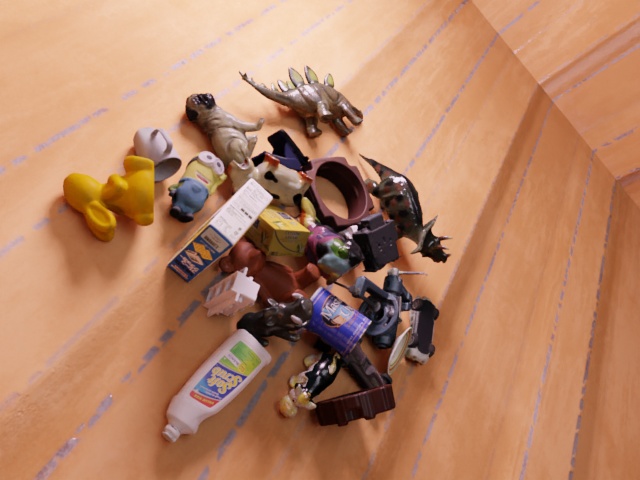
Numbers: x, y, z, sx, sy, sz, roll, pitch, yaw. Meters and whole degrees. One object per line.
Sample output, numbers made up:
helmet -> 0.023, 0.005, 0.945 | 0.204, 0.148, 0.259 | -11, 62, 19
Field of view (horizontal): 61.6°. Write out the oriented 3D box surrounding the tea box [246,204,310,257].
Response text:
tea box -> -0.111, -0.027, 1.231 | 0.098, 0.068, 0.170 | 3, 22, -39

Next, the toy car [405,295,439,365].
toy car -> 0.278, 0.243, 1.473 | 0.073, 0.056, 0.202 | 29, 50, -16

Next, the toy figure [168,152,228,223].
toy figure -> -0.282, -0.122, 1.202 | 0.082, 0.089, 0.180 | 54, 48, -46

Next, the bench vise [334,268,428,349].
bench vise -> 0.152, 0.149, 1.361 | 0.240, 0.129, 0.223 | 38, 67, -42

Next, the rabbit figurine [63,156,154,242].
rabbit figurine -> -0.419, -0.081, 1.069 | 0.173, 0.122, 0.162 | 6, 73, -21

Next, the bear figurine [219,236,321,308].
bear figurine -> -0.115, 0.067, 1.205 | 0.195, 0.132, 0.120 | 46, 46, -18

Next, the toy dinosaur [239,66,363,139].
toy dinosaur -> -0.025, -0.397, 1.541 | 0.471, 0.105, 0.198 | -5, 63, -49

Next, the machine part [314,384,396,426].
machine part -> 0.079, 0.361, 1.175 | 0.179, 0.179, 0.056 | -3, 73, -40

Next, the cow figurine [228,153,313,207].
cow figurine -> -0.127, -0.135, 1.266 | 0.195, 0.086, 0.127 | 23, 96, -25

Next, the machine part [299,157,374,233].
machine part -> 0.034, -0.116, 1.446 | 0.201, 0.087, 0.201 | -14, 76, -41

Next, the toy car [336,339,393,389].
toy car -> 0.110, 0.313, 1.293 | 0.202, 0.053, 0.089 | 54, 43, -11

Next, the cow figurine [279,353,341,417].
cow figurine -> -0.016, 0.315, 1.170 | 0.068, 0.098, 0.167 | 52, 45, -11

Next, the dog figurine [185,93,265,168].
dog figurine -> -0.250, -0.253, 1.298 | 0.190, 0.121, 0.172 | 20, 52, -13

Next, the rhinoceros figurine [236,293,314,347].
rhinoceros figurine -> -0.090, 0.165, 1.134 | 0.112, 0.190, 0.073 | 41, 42, -39

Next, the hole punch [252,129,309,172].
hole punch -> -0.103, -0.202, 1.358 | 0.115, 0.142, 0.092 | 47, 67, -16

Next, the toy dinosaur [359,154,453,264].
toy dinosaur -> 0.229, -0.103, 1.522 | 0.131, 0.192, 0.404 | -16, 79, -44

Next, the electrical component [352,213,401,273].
electrical component -> 0.144, 0.003, 1.369 | 0.115, 0.058, 0.134 | -28, 107, -42

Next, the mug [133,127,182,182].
mug -> -0.360, -0.199, 1.169 | 0.081, 0.109, 0.107 | -24, 70, -38

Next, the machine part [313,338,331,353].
machine part -> 0.029, 0.212, 1.303 | 0.084, 0.039, 0.139 | 47, 45, -16

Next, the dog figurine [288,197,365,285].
dog figurine -> -0.003, -0.004, 1.287 | 0.108, 0.191, 0.219 | -38, 84, -10
